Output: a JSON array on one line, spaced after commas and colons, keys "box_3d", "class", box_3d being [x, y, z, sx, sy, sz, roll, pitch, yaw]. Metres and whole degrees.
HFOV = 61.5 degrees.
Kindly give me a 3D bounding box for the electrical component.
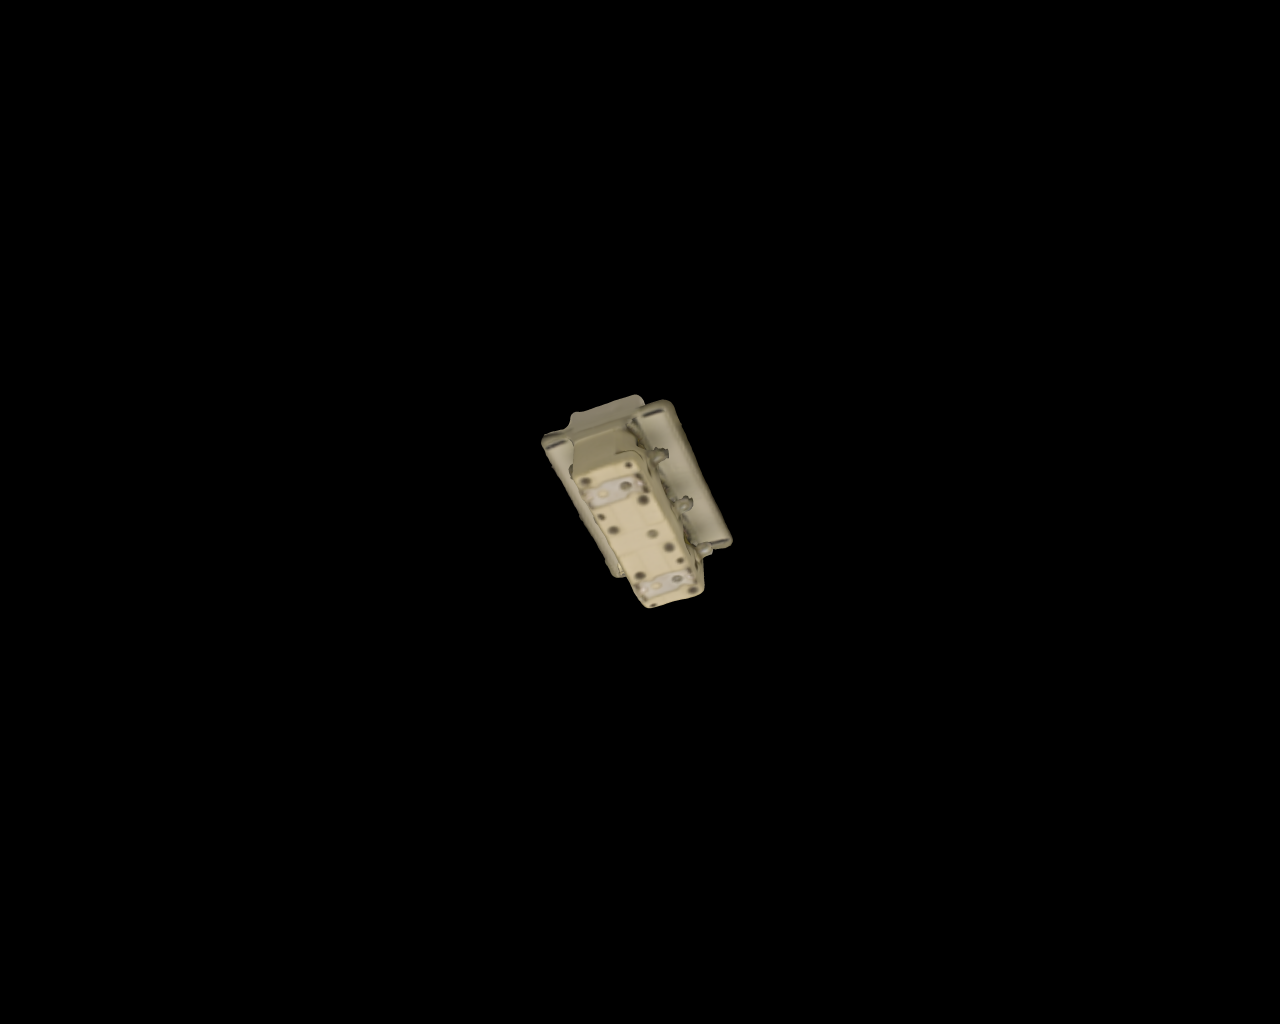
[{"box_3d": [0.001, -0.003, 0.650, 0.079, 0.121, 0.063, -16, 39, 13], "class": "electrical component"}]
